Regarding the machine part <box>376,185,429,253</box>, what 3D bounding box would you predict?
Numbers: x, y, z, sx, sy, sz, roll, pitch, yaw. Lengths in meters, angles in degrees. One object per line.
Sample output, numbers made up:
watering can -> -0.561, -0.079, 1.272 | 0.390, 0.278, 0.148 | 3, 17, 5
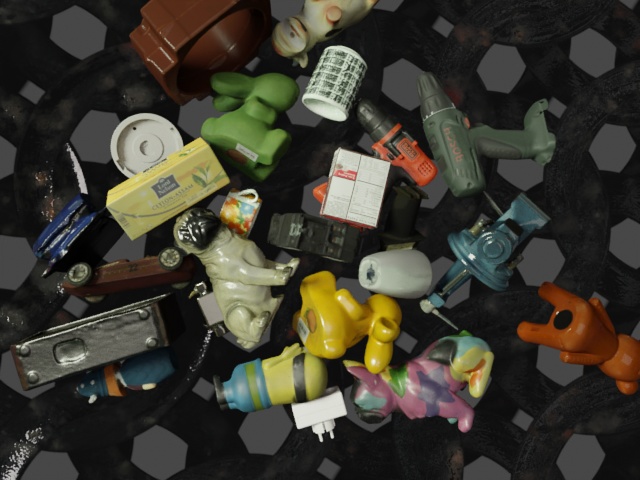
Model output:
machine part -> 0.138, -0.028, 0.879 | 0.084, 0.039, 0.138 | -6, 131, -12

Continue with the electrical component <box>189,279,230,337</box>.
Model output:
electrical component -> -0.168, 0.104, 0.876 | 0.078, 0.045, 0.102 | -30, 91, -6

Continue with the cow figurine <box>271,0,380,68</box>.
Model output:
cow figurine -> 0.001, -0.362, 0.882 | 0.195, 0.127, 0.085 | -38, 93, -20

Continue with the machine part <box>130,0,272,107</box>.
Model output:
machine part -> -0.173, -0.311, 0.811 | 0.201, 0.201, 0.087 | -41, 89, -5

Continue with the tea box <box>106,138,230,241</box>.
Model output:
tea box -> -0.229, -0.081, 0.811 | 0.170, 0.098, 0.068 | -34, 116, -8

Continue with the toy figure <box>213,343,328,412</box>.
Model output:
toy figure -> -0.077, 0.230, 0.861 | 0.180, 0.082, 0.089 | -16, 71, -8

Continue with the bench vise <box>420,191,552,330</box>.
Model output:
bench vise -> 0.256, 0.029, 0.875 | 0.129, 0.223, 0.240 | 41, 115, 1

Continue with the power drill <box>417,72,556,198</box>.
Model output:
power drill -> 0.280, -0.191, 0.908 | 0.207, 0.086, 0.232 | -5, 75, -11

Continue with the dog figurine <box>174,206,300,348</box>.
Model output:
dog figurine -> -0.148, 0.057, 0.814 | 0.191, 0.121, 0.172 | 24, 89, 3

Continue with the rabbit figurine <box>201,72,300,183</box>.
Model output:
rabbit figurine -> -0.106, -0.203, 0.875 | 0.159, 0.121, 0.170 | 27, 67, 1

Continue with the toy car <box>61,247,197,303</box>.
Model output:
toy car -> -0.296, 0.052, 0.844 | 0.202, 0.089, 0.053 | -9, 67, -4

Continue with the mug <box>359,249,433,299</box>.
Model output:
mug -> 0.107, 0.050, 0.864 | 0.107, 0.110, 0.080 | 6, 94, -41

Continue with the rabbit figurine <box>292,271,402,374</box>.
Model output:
rabbit figurine -> 0.063, 0.124, 0.850 | 0.173, 0.163, 0.121 | -3, 117, -32

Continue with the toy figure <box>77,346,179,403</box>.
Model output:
toy figure -> -0.304, 0.215, 0.853 | 0.154, 0.064, 0.057 | -19, 128, -1

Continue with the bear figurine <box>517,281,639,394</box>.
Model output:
bear figurine -> 0.462, 0.168, 0.915 | 0.196, 0.132, 0.120 | 29, 87, -22

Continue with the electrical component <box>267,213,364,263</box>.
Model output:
electrical component -> -0.002, -0.003, 0.853 | 0.134, 0.115, 0.058 | 15, 88, -30

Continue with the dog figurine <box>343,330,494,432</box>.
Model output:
dog figurine -> 0.149, 0.217, 0.875 | 0.219, 0.108, 0.191 | 20, 87, -2

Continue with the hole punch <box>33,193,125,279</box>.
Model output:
hole punch -> -0.381, -0.015, 0.829 | 0.092, 0.115, 0.142 | 42, 85, 5

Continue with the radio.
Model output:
radio -> -0.331, 0.149, 0.816 | 0.230, 0.131, 0.073 | -18, 92, -5
